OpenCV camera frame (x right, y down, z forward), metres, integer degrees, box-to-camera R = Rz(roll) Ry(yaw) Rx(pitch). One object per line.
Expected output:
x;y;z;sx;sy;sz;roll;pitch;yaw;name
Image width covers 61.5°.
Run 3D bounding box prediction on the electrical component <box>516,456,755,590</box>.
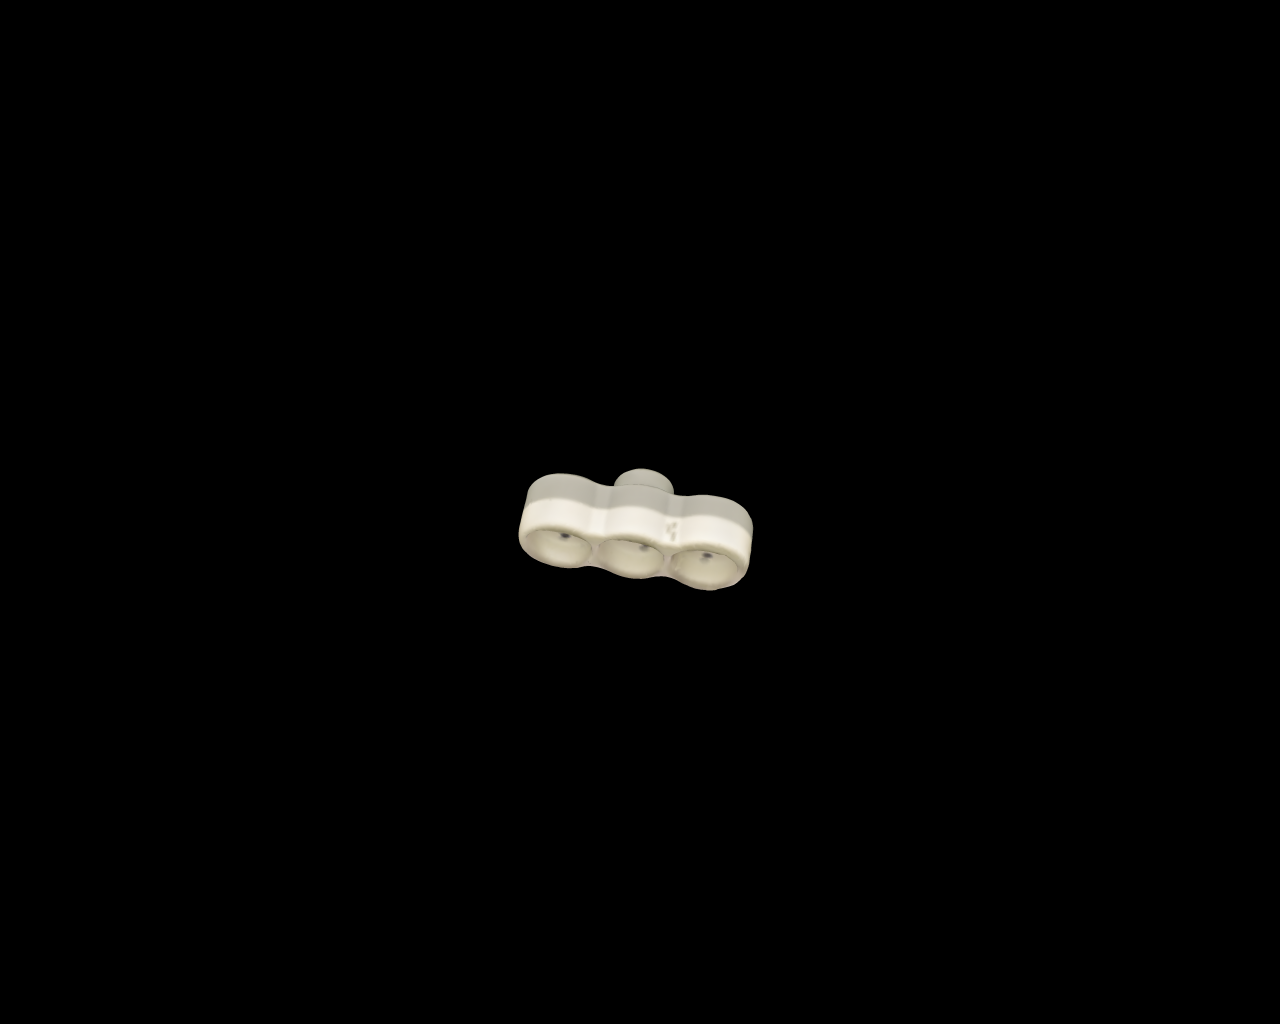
0.001;-0.003;0.650;0.138;0.074;0.052;8;-33;5;electrical component
